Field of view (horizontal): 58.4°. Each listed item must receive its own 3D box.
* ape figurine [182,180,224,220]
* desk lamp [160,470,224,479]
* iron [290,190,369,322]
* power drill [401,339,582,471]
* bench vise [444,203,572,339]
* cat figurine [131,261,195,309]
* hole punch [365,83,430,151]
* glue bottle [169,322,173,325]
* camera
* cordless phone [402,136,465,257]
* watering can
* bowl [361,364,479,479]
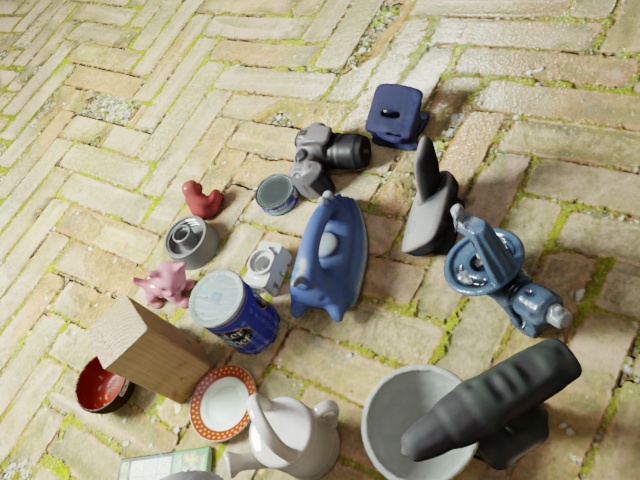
[{"bbox_3d":[-0.253,-0.091,1.197,0.077,0.092,0.076,16,69,32],"label":"ape figurine"},{"bbox_3d":[-0.137,0.425,0.751,0.118,0.214,0.202,-32,53,4],"label":"desk lamp"},{"bbox_3d":[0.009,0.004,0.988,0.118,0.142,0.258,1,61,25],"label":"iron"},{"bbox_3d":[0.220,0.221,0.716,0.229,0.209,0.075,-36,52,1],"label":"power drill"},{"bbox_3d":[0.261,0.033,0.805,0.206,0.220,0.121,19,70,33],"label":"bench vise"},{"bbox_3d":[-0.301,0.080,1.098,0.127,0.118,0.067,-5,59,22],"label":"cat figurine"},{"bbox_3d":[0.147,-0.237,1.104,0.108,0.091,0.101,18,69,32],"label":"hole punch"},{"bbox_3d":[-0.317,0.162,1.020,0.037,0.174,0.078,13,67,31],"label":"glue bottle"},{"bbox_3d":[0.021,-0.164,1.111,0.136,0.101,0.143,4,63,27],"label":"camera"},{"bbox_3d":[0.168,-0.067,0.931,0.093,0.186,0.147,3,62,26],"label":"cordless phone"},{"bbox_3d":[-0.055,0.282,0.814,0.100,0.195,0.173,31,77,36],"label":"watering can"},{"bbox_3d":[0.147,0.265,0.807,0.167,0.075,0.167,-11,57,18],"label":"bowl"}]
